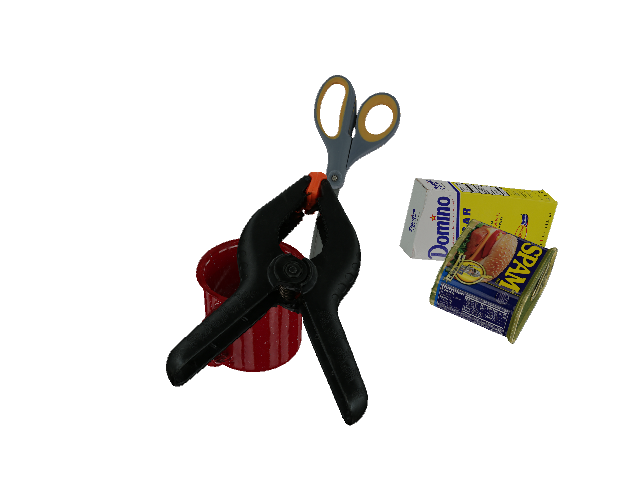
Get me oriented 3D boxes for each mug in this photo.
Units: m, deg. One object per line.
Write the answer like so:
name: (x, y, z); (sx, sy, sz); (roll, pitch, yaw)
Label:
mug: (-0.062, 0.062, 0.891); (0.093, 0.081, 0.117); (19, 39, 24)

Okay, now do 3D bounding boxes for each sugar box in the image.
sugar box: (0.192, -0.020, 1.299); (0.176, 0.093, 0.048); (3, 23, -20)

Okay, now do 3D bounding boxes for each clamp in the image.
clamp: (-0.029, 0.031, 0.666); (0.120, 0.171, 0.039); (8, -36, -7)

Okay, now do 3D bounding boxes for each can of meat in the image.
can of meat: (0.158, 0.034, 0.974); (0.084, 0.057, 0.102); (23, 45, 18)

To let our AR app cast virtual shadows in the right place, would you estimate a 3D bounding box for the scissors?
scissors: (0.034, -0.068, 1.063); (0.096, 0.202, 0.016); (-2, -12, 2)
